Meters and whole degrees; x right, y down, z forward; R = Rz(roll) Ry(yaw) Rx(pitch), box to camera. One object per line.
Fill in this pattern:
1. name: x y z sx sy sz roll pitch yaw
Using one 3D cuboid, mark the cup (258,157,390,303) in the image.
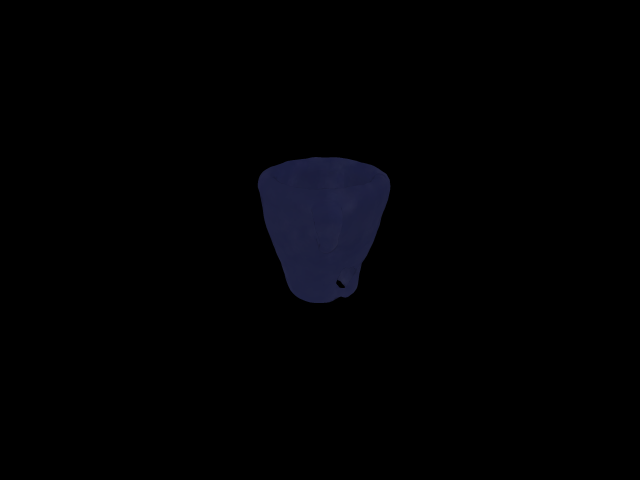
1. cup: 0.004 0.001 0.400 0.091 0.095 0.117 -1 23 -3
